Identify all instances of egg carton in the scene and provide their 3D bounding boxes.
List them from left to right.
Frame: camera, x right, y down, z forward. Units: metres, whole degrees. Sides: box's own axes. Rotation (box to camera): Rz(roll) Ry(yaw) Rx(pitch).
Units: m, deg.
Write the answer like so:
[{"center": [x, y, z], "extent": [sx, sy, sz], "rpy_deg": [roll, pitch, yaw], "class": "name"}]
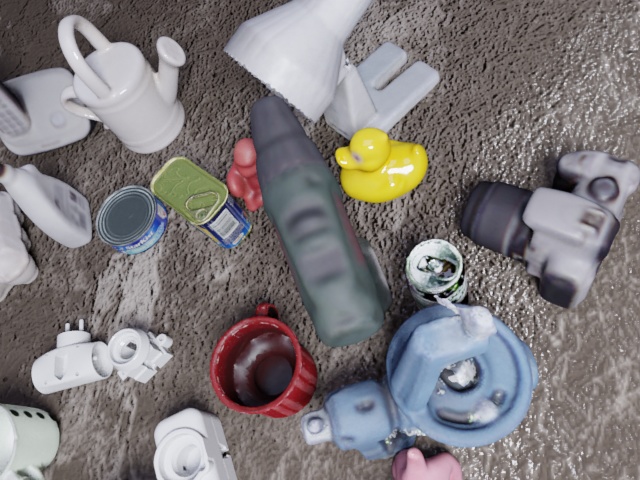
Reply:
[{"center": [-0.438, 0.010, 0.757], "extent": [0.107, 0.069, 0.150], "rpy_deg": [-33, 61, 0], "class": "egg carton"}]

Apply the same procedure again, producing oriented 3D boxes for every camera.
[{"center": [0.217, -0.028, 0.558], "extent": [0.136, 0.101, 0.143], "rpy_deg": [23, 74, 25], "class": "camera"}]

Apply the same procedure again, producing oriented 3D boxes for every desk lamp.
[{"center": [0.018, -0.202, 0.636], "extent": [0.203, 0.214, 0.117], "rpy_deg": [-44, 61, -6], "class": "desk lamp"}]

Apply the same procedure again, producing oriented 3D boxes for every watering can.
[{"center": [-0.255, -0.208, 0.732], "extent": [0.173, 0.194, 0.100], "rpy_deg": [-34, 61, -1], "class": "watering can"}]

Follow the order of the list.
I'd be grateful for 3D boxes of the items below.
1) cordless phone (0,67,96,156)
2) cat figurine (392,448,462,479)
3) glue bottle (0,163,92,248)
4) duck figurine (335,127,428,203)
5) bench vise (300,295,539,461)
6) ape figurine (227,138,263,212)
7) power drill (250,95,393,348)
[{"center": [-0.414, -0.206, 0.784], "extent": [0.147, 0.185, 0.094], "rpy_deg": [-15, 62, 10], "class": "cordless phone"}, {"center": [0.082, 0.234, 0.467], "extent": [0.067, 0.118, 0.128], "rpy_deg": [-5, 65, 15], "class": "cat figurine"}, {"center": [-0.347, -0.056, 0.701], "extent": [0.037, 0.173, 0.078], "rpy_deg": [-21, 61, 7], "class": "glue bottle"}, {"center": [0.066, -0.093, 0.643], "extent": [0.104, 0.086, 0.077], "rpy_deg": [-11, 63, 12], "class": "duck figurine"}, {"center": [0.082, 0.125, 0.460], "extent": [0.207, 0.220, 0.121], "rpy_deg": [-38, 61, -3], "class": "bench vise"}, {"center": [-0.077, -0.087, 0.680], "extent": [0.077, 0.092, 0.076], "rpy_deg": [4, 67, 19], "class": "ape figurine"}, {"center": [0.005, 0.002, 0.547], "extent": [0.075, 0.209, 0.229], "rpy_deg": [-24, 61, 5], "class": "power drill"}]
